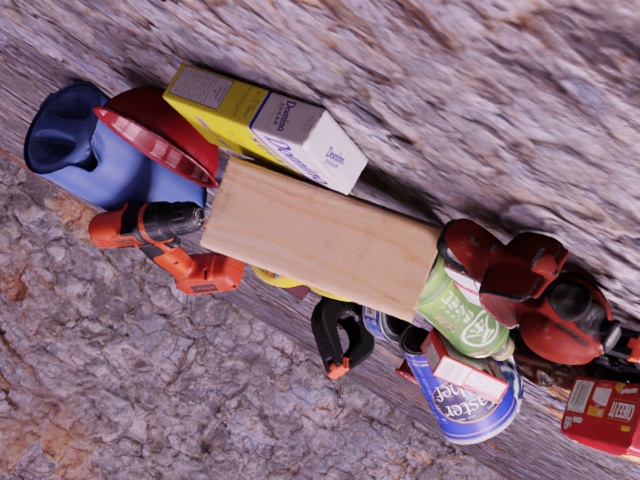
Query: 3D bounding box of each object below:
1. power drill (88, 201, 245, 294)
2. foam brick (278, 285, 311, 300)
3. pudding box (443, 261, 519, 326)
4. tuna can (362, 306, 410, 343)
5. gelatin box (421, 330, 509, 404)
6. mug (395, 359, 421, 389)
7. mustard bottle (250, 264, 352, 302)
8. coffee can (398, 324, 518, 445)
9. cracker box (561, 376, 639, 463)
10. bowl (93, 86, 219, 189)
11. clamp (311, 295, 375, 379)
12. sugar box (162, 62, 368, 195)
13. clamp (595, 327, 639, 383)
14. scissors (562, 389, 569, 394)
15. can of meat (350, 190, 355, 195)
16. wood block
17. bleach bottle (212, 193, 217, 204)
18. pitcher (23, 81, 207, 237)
[{"bbox_3d":[-0.183,0.007,1.400,0.185,0.057,0.187,-5,150,35],"label":"power drill"},{"bbox_3d":[-0.024,0.036,1.446,0.051,0.053,0.078,29,-151,5],"label":"foam brick"},{"bbox_3d":[0.176,0.046,1.036,0.090,0.039,0.113,26,171,30],"label":"pudding box"},{"bbox_3d":[0.096,0.086,1.343,0.086,0.086,0.034,38,166,-36],"label":"tuna can"},{"bbox_3d":[0.164,0.144,1.213,0.089,0.030,0.073,25,-165,-14],"label":"gelatin box"},{"bbox_3d":[0.177,0.190,1.633,0.093,0.081,0.117,26,169,26],"label":"mug"},{"bbox_3d":[-0.028,0.008,1.209,0.192,0.096,0.058,10,175,40],"label":"mustard bottle"},{"bbox_3d":[0.171,0.166,1.318,0.103,0.102,0.140,14,135,61],"label":"coffee can"},{"bbox_3d":[0.369,0.205,1.057,0.213,0.072,0.164,22,172,-8],"label":"cracker box"},{"bbox_3d":[-0.169,-0.123,1.186,0.162,0.055,0.162,30,170,5],"label":"bowl"},{"bbox_3d":[0.041,0.096,1.370,0.164,0.210,0.036,29,129,-26],"label":"clamp"},{"bbox_3d":[-0.051,-0.101,0.965,0.176,0.048,0.093,26,170,36],"label":"sugar box"},{"bbox_3d":[0.272,0.102,1.021,0.120,0.039,0.171,19,169,10],"label":"clamp"},{"bbox_3d":[0.283,0.165,1.380,0.202,0.016,0.096,26,169,29],"label":"scissors"},{"bbox_3d":[-0.023,-0.049,1.113,0.102,0.057,0.084,36,171,-22],"label":"can of meat"},{"bbox_3d":[0.005,-0.003,1.002,0.206,0.090,0.090,20,-175,6],"label":"wood block"},{"bbox_3d":[-0.009,0.002,1.309,0.251,0.068,0.102,28,169,8],"label":"bleach bottle"},{"bbox_3d":[-0.267,-0.101,1.422,0.145,0.149,0.242,-10,151,32],"label":"pitcher"}]
